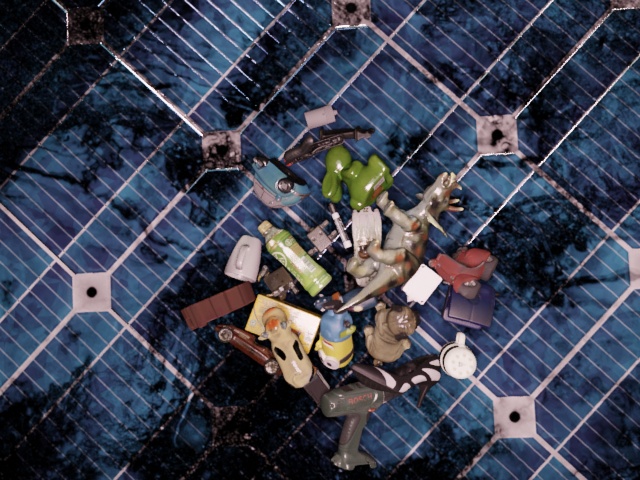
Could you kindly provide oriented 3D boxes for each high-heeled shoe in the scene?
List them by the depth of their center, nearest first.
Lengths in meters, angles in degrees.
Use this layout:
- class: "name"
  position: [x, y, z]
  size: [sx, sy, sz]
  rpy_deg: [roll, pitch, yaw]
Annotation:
- class: "high-heeled shoe"
  position: [0.188, 0.295, 1.268]
  size: [0.248, 0.086, 0.145]
  rpy_deg: [33, 63, -24]

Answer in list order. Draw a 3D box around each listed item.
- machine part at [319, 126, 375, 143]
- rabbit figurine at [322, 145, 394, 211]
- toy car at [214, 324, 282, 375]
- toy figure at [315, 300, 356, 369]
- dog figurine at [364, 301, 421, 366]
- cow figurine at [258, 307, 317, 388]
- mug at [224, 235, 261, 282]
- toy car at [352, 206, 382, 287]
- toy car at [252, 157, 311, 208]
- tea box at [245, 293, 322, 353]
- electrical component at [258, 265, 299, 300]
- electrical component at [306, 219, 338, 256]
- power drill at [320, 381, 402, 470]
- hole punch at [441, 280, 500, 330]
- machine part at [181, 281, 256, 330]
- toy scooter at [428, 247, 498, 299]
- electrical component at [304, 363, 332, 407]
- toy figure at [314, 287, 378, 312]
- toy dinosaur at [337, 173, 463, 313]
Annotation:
- class: "machine part"
  position: [0.065, -0.266, 1.351]
  size: [0.139, 0.084, 0.039]
  rpy_deg: [0, 117, 14]
- class: "rabbit figurine"
  position: [0.075, -0.159, 1.338]
  size: [0.170, 0.121, 0.159]
  rpy_deg: [42, 97, 22]
- class: "toy car"
  position: [-0.170, 0.263, 1.326]
  size: [0.202, 0.089, 0.053]
  rpy_deg: [35, 90, 5]
- class: "toy figure"
  position: [0.043, 0.229, 1.291]
  size: [0.089, 0.082, 0.180]
  rpy_deg: [-7, 116, -20]
- class: "dog figurine"
  position: [0.166, 0.229, 1.261]
  size: [0.121, 0.190, 0.172]
  rpy_deg: [7, 89, 3]
- class: "cow figurine"
  position: [-0.079, 0.246, 1.235]
  size: [0.085, 0.127, 0.195]
  rpy_deg: [-25, 87, -1]
- class: "mug"
  position: [-0.187, 0.040, 1.332]
  size: [0.081, 0.109, 0.107]
  rpy_deg: [12, 73, 9]
- class: "toy car"
  position: [0.118, 0.016, 1.339]
  size: [0.074, 0.056, 0.201]
  rpy_deg: [-3, 88, 3]
- class: "toy car"
  position: [-0.111, -0.133, 1.336]
  size: [0.162, 0.109, 0.103]
  rpy_deg: [39, 107, 12]
- class: "tea box"
  position: [-0.088, 0.205, 1.334]
  size: [0.170, 0.068, 0.098]
  rpy_deg: [22, 88, 4]
- class: "electrical component"
  position: [-0.108, 0.105, 1.335]
  size: [0.078, 0.045, 0.102]
  rpy_deg: [-30, 57, -5]
- class: "electrical component"
  position: [-0.003, -0.004, 1.363]
  size: [0.094, 0.021, 0.063]
  rpy_deg: [-41, 86, 1]
- class: "power drill"
  position: [0.109, 0.438, 1.292]
  size: [0.232, 0.086, 0.207]
  rpy_deg: [4, 100, -26]
- class: "hole punch"
  position: [0.365, 0.154, 1.308]
  size: [0.142, 0.092, 0.115]
  rpy_deg: [14, 84, 7]
- class: "machine part"
  position: [-0.241, 0.155, 1.293]
  size: [0.179, 0.179, 0.056]
  rpy_deg: [-24, 90, 1]
- class: "toy scooter"
  position: [0.340, 0.064, 1.291]
  size: [0.135, 0.184, 0.075]
  rpy_deg: [28, 128, 24]
- class: "electrical component"
  position: [-0.019, 0.343, 1.321]
  size: [0.048, 0.075, 0.119]
  rpy_deg: [-38, 90, 0]
- class: "toy figure"
  position: [0.064, 0.155, 1.330]
  size: [0.155, 0.064, 0.057]
  rpy_deg: [-12, 102, 10]
- class: "toy dinosaur"
  position: [0.193, 0.021, 1.274]
  size: [0.192, 0.131, 0.404]
  rpy_deg: [28, 85, -14]
